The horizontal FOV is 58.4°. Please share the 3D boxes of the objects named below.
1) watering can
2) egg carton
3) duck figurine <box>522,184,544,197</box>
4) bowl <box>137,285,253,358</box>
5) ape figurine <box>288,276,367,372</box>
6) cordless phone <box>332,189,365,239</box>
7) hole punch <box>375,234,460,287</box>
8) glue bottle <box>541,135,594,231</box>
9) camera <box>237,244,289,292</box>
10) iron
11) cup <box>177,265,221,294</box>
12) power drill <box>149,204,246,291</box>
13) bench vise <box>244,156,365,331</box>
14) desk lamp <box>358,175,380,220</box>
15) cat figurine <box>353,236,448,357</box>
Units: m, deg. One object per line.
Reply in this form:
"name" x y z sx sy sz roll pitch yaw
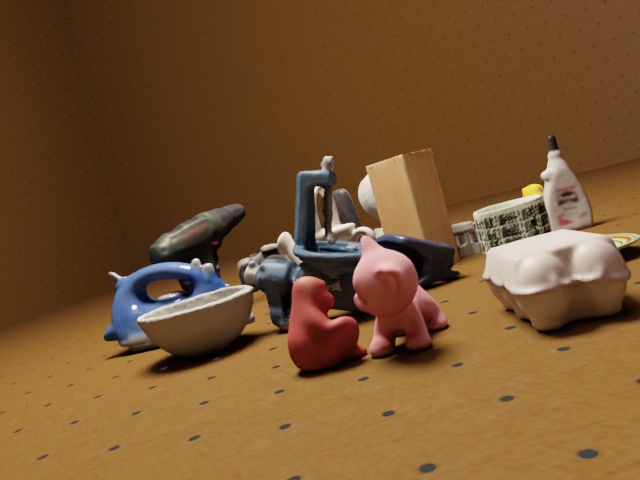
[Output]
"watering can" 0.008 0.004 0.963 0.172 0.194 0.101 -15 3 7
"egg carton" 0.222 0.034 0.550 0.107 0.069 0.150 -15 3 2
"duck figurine" 0.460 -0.076 1.233 0.104 0.086 0.078 -14 3 16
"bowl" -0.166 0.121 0.811 0.167 0.075 0.167 -15 3 1
"ape figurine" -0.002 0.081 0.581 0.076 0.092 0.077 -16 3 -18
"cordless phone" 0.043 -0.024 1.379 0.147 0.185 0.094 -13 4 36
"hole punch" 0.146 0.025 0.881 0.101 0.091 0.108 -16 3 -21
"glue bottle" 0.426 -0.100 1.011 0.078 0.173 0.037 -15 3 2
"camera" -0.127 0.065 1.378 0.143 0.101 0.136 -15 3 -8
"iron" -0.246 0.098 0.982 0.258 0.141 0.119 -14 3 13
"cup" -0.246 0.107 1.244 0.091 0.095 0.118 -14 4 24
"power drill" -0.213 0.047 1.116 0.075 0.208 0.230 -12 4 42
"bench vise" -0.018 0.007 0.783 0.207 0.220 0.121 -15 3 3
"desk lamp" 0.189 -0.073 1.285 0.118 0.213 0.202 -17 4 -26
"cat figurine" 0.073 0.048 0.570 0.067 0.118 0.128 -13 4 24
